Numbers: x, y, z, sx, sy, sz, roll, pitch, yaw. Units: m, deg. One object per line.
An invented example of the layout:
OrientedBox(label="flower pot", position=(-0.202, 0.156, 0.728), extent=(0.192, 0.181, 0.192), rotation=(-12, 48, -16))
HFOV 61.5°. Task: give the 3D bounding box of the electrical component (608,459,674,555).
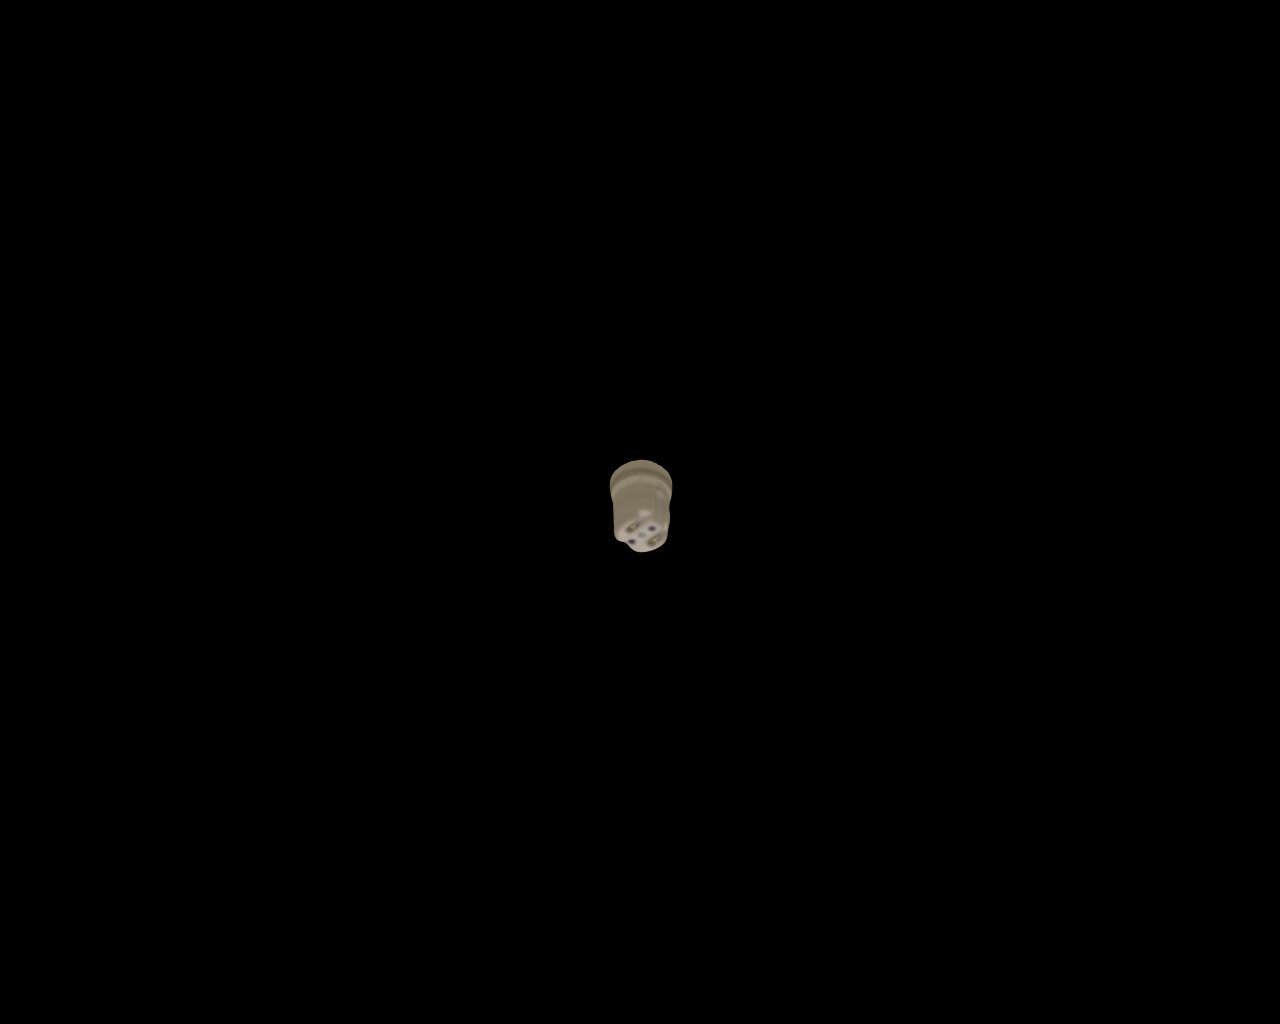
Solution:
OrientedBox(label="electrical component", position=(0.001, -0.003, 0.650), extent=(0.040, 0.046, 0.040), rotation=(0, -40, 0))
